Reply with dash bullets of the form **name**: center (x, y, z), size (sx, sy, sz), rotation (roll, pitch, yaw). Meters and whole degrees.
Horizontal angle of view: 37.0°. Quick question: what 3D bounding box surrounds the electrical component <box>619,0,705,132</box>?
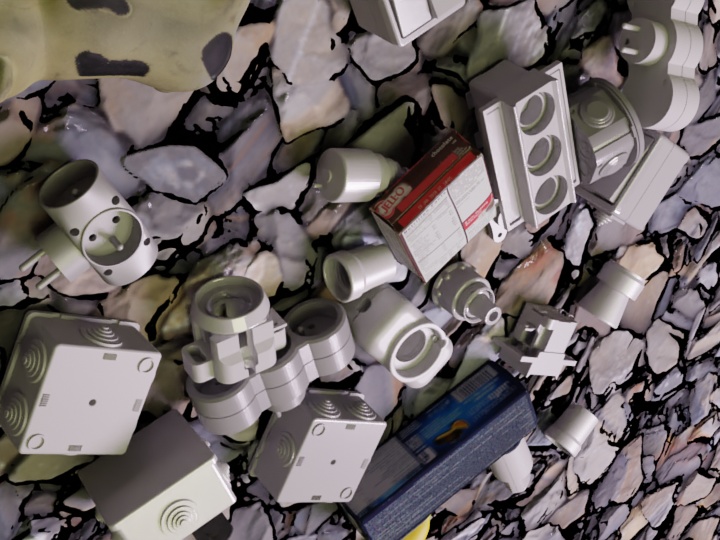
- **electrical component**: center (0.238, -0.185, 0.881), size (0.074, 0.052, 0.138), rotation (0, 93, -38)

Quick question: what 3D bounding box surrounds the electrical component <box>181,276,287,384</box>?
- **electrical component**: center (-0.094, 0.042, 0.794), size (0.078, 0.058, 0.057), rotation (-22, 132, -25)

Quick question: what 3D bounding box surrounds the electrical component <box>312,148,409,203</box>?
- **electrical component**: center (0.004, -0.071, 0.807), size (0.078, 0.040, 0.040), rotation (-4, 119, -36)

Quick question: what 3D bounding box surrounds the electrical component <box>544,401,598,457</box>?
- **electrical component**: center (0.223, 0.167, 1.132), size (0.046, 0.040, 0.040), rotation (-50, 135, -7)

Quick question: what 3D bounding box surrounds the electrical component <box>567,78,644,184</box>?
- **electrical component**: center (0.195, -0.115, 0.900), size (0.051, 0.080, 0.080), rotation (-29, 132, -12)

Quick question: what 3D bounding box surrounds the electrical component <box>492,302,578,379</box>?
- **electrical component**: center (0.172, 0.066, 1.025), size (0.081, 0.042, 0.063), rotation (8, 110, -41)

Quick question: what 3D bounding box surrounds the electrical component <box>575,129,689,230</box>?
- **electrical component**: center (0.234, -0.084, 0.961), size (0.061, 0.062, 0.096), rotation (22, 103, -44)

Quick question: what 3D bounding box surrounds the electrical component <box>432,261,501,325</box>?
- **electrical component**: center (0.096, 0.025, 0.925), size (0.048, 0.062, 0.048), rotation (-19, 128, -27)

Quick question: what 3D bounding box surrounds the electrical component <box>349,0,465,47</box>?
- **electrical component**: center (0.029, -0.199, 0.730), size (0.062, 0.061, 0.096), rotation (-36, 133, -13)

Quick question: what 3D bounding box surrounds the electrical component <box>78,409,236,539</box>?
- **electrical component**: center (-0.150, 0.161, 0.800), size (0.100, 0.100, 0.048), rotation (-33, 120, -16)

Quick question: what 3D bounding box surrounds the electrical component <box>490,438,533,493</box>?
- **electrical component**: center (0.152, 0.191, 1.089), size (0.043, 0.043, 0.081), rotation (-38, 134, -12)

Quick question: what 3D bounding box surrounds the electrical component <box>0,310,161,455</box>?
- **electrical component**: center (-0.195, 0.081, 0.746), size (0.100, 0.048, 0.099), rotation (10, 108, -44)

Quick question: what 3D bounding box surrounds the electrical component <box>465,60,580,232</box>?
- **electrical component**: center (0.130, -0.103, 0.868), size (0.079, 0.063, 0.121), rotation (-33, 133, -16)

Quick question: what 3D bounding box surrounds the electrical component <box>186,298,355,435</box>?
- **electrical component**: center (-0.065, 0.087, 0.848), size (0.138, 0.052, 0.073), rotation (-31, 132, -18)

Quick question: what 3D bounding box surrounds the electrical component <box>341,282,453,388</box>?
- **electrical component**: center (0.032, 0.054, 0.897), size (0.053, 0.059, 0.095), rotation (-49, 135, -1)

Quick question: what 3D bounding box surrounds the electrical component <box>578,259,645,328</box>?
- **electrical component**: center (0.247, 0.023, 1.052), size (0.045, 0.045, 0.055), rotation (25, 100, -44)

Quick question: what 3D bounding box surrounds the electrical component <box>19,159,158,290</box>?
- **electrical component**: center (-0.182, -0.019, 0.695), size (0.079, 0.044, 0.077), rotation (-40, 134, -11)

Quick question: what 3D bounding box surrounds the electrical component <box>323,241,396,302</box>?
- **electrical component**: center (0.000, 0.000, 0.852), size (0.046, 0.040, 0.040), rotation (-21, 128, -33)

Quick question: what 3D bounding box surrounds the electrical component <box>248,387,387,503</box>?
- **electrical component**: center (-0.035, 0.151, 0.915), size (0.100, 0.048, 0.099), rotation (10, 111, -41)
